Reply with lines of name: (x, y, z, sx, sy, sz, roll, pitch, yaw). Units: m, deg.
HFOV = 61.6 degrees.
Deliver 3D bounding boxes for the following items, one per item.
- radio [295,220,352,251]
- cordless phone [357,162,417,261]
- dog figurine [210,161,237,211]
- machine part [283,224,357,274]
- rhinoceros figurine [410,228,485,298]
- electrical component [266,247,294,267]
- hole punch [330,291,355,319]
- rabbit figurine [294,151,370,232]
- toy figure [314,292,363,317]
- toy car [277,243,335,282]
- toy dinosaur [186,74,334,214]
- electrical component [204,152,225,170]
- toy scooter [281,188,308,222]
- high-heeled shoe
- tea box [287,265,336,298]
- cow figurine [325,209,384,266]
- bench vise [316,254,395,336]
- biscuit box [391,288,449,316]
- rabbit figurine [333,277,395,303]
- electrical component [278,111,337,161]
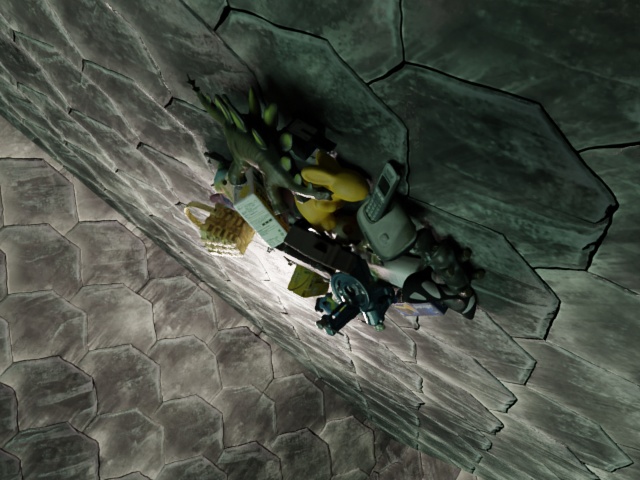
radio: (-0.003, -0.005, 1.493, 0.131, 0.073, 0.230, 42, 157, -13)
cordless phone: (0.151, -0.059, 1.091, 0.184, 0.089, 0.147, 105, 145, -53)
dog figurine: (-0.257, -0.149, 1.529, 0.219, 0.108, 0.191, 13, 155, 50)
machine part: (0.003, 0.019, 1.266, 0.179, 0.056, 0.179, 26, -179, -1)
rhinoceros figurine: (0.275, 0.046, 1.180, 0.190, 0.073, 0.112, 44, 169, -24)
electrical component: (-0.116, 0.041, 1.622, 0.102, 0.045, 0.078, 33, 157, 9)
hole punch: (0.089, 0.178, 1.717, 0.142, 0.092, 0.115, 32, 155, 21)
rabbit figurine: (0.030, -0.118, 1.187, 0.173, 0.122, 0.162, -11, 121, 44)
toy figure: (0.075, 0.188, 1.636, 0.180, 0.082, 0.089, -3, 104, 22)
toy car: (-0.034, 0.054, 1.485, 0.202, 0.053, 0.089, 23, 160, 42)
toy dinosaur: (-0.138, -0.201, 1.083, 0.472, 0.105, 0.198, 35, 144, 35)
electrical component: (-0.293, -0.221, 1.551, 0.094, 0.021, 0.063, 26, 157, 22)
toy scooter: (-0.055, -0.107, 1.331, 0.184, 0.075, 0.135, 52, -166, 25)
high-heeled shoe: (0.286, 0.154, 1.275, 0.248, 0.145, 0.086, 50, 157, -27)
tea box: (-0.022, 0.118, 1.644, 0.068, 0.098, 0.169, 26, -173, 22)
cow figurine: (0.100, -0.007, 1.308, 0.195, 0.085, 0.127, 14, 152, 51)
bench vise: (0.080, 0.165, 1.341, 0.129, 0.240, 0.223, 10, 126, 41)
biscuit box: (0.269, 0.163, 1.439, 0.063, 0.059, 0.203, 41, 158, -12)
rabbit figurine: (0.142, 0.126, 1.534, 0.170, 0.121, 0.159, 19, 153, -6)
electrical component: (-0.022, -0.204, 1.097, 0.119, 0.075, 0.047, 29, 157, 12)
